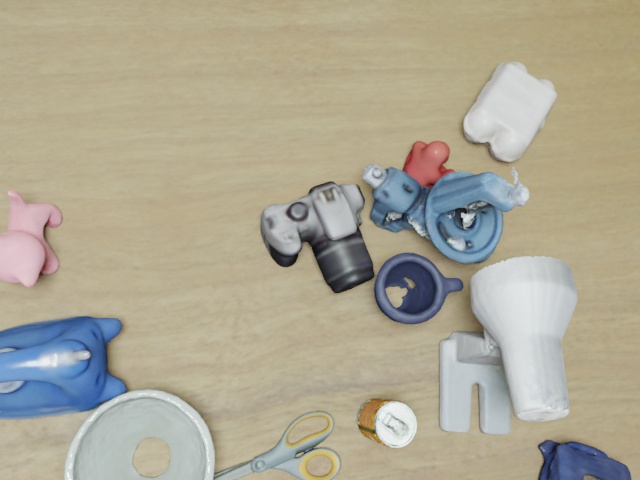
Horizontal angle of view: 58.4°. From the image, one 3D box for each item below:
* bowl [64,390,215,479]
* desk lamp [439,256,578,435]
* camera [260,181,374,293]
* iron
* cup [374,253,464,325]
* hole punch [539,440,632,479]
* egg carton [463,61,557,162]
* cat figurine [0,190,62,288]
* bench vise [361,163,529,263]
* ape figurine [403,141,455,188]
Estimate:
[{"bbox_3d":[-0.207,0.265,0.681,0.167,0.074,0.167,2,76,-7],"label":"bowl"},{"bbox_3d":[0.230,0.138,0.699,0.118,0.213,0.203,5,75,-6],"label":"desk lamp"},{"bbox_3d":[0.007,0.003,0.761,0.143,0.100,0.137,-20,79,-12],"label":"camera"},{"bbox_3d":[-0.365,0.151,0.653,0.258,0.141,0.118,-8,77,-9],"label":"iron"},{"bbox_3d":[0.123,0.069,0.763,0.118,0.095,0.092,-5,77,-9],"label":"cup"},{"bbox_3d":[0.342,0.316,0.733,0.108,0.091,0.101,19,74,-2],"label":"hole punch"},{"bbox_3d":[0.286,-0.193,0.864,0.107,0.069,0.150,33,74,1],"label":"egg carton"},{"bbox_3d":[-0.368,0.001,0.703,0.067,0.117,0.128,-5,77,-8],"label":"cat figurine"},{"bbox_3d":[0.156,-0.040,0.730,0.207,0.219,0.121,8,75,-5],"label":"bench vise"},{"bbox_3d":[0.158,-0.111,0.815,0.076,0.092,0.078,-24,80,-12],"label":"ape figurine"}]
